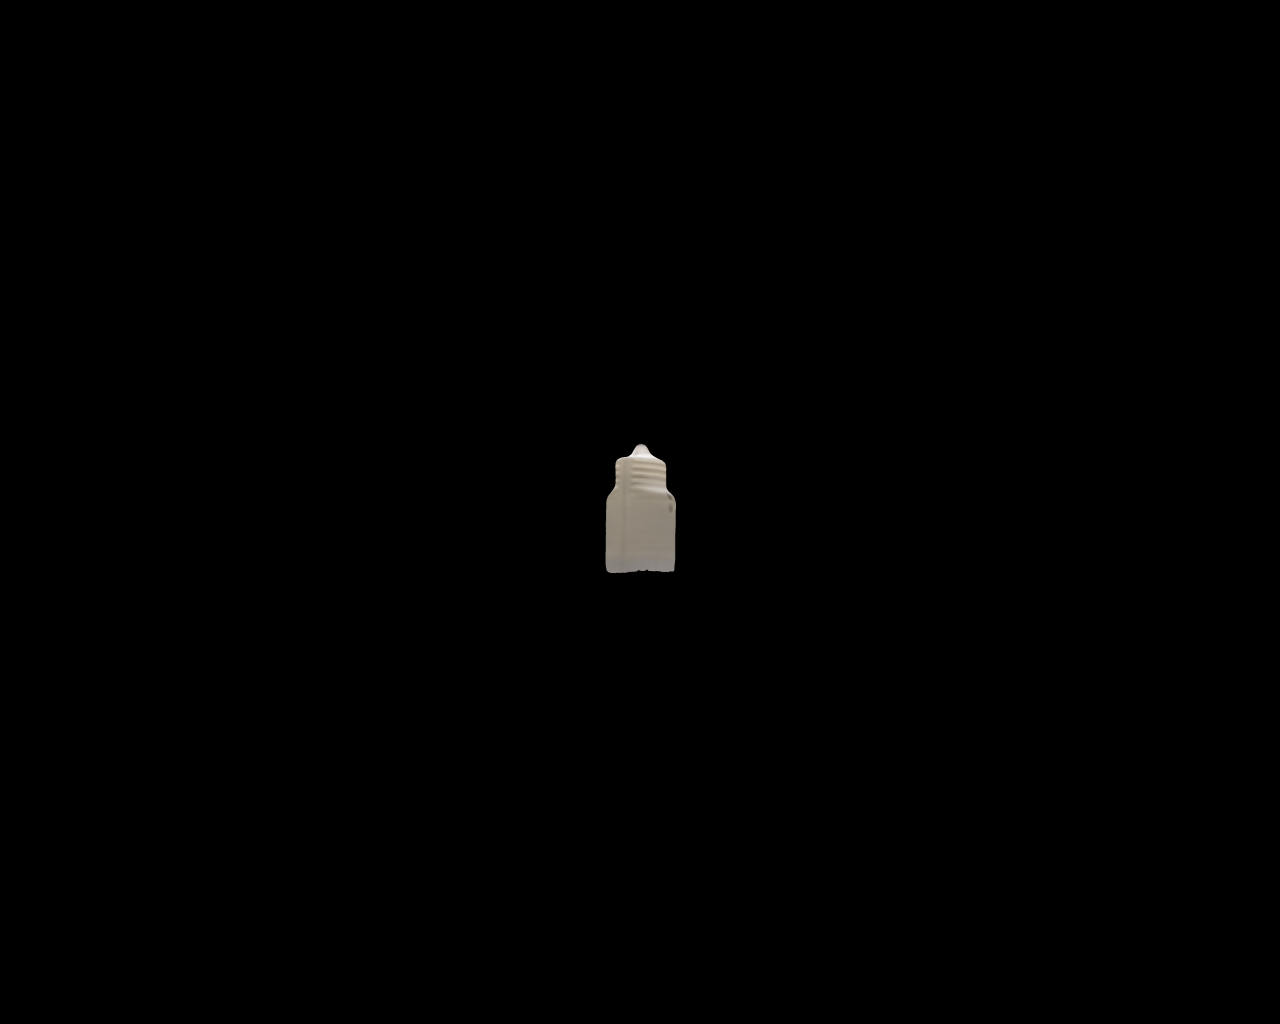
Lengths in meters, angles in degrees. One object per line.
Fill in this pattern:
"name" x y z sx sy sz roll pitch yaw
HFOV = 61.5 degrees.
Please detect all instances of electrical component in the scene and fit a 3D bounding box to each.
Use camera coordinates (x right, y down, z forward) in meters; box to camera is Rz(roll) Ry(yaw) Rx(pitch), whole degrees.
"electrical component" 0.001 -0.003 0.650 0.043 0.081 0.043 0 -3 0
